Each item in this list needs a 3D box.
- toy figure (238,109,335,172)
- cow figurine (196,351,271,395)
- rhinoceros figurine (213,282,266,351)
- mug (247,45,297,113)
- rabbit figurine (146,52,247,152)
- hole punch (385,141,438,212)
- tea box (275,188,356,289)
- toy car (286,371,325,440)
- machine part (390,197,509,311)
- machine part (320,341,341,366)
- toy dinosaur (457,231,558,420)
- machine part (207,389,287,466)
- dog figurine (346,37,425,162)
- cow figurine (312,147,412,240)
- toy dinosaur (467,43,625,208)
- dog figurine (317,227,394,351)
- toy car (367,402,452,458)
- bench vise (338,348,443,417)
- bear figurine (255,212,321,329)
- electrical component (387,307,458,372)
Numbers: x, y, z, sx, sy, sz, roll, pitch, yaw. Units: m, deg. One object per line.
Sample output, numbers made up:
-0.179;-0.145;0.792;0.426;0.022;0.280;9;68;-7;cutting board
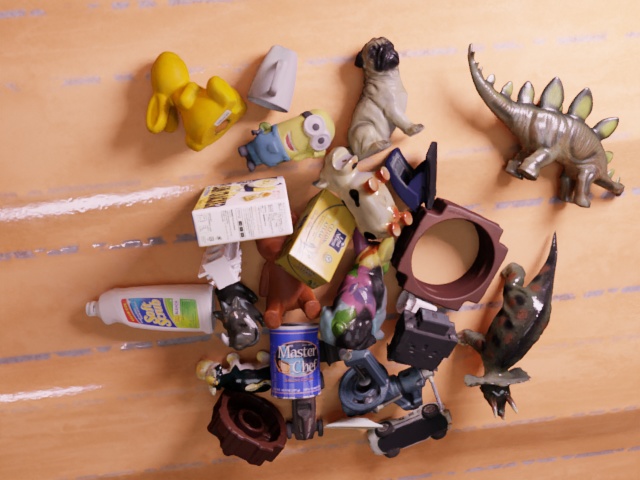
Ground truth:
-0.061;-0.191;1.011;0.180;0.089;0.082;-19;139;11;toy figure
-0.181;0.291;1.138;0.167;0.098;0.068;-3;112;-6;cow figurine
-0.159;0.144;1.052;0.073;0.190;0.112;-31;126;1;rhinoceros figurine
-0.080;-0.295;0.968;0.081;0.109;0.107;16;92;-5;mug
-0.241;-0.255;0.973;0.162;0.122;0.173;-42;92;17;rabbit figurine
0.179;-0.121;1.032;0.092;0.142;0.115;-1;114;16;hole punch
-0.002;-0.003;1.031;0.098;0.068;0.169;35;57;-15;tea box
-0.035;0.372;1.193;0.089;0.053;0.201;-2;113;-7;toy car
0.261;0.028;1.104;0.201;0.087;0.201;23;103;-10;machine part
-0.016;0.246;1.171;0.139;0.039;0.084;-9;113;-4;machine part
0.407;0.178;1.109;0.131;0.192;0.404;19;106;-13;toy dinosaur
-0.152;0.392;1.137;0.179;0.179;0.056;30;105;-13;machine part
0.091;-0.259;1.005;0.172;0.121;0.190;-27;94;0;dog figurine
0.072;-0.087;1.005;0.127;0.085;0.194;-17;111;44;cow figurine
0.445;-0.204;1.045;0.471;0.105;0.198;24;96;-21;toy dinosaur
0.079;0.088;1.053;0.109;0.191;0.219;13;99;26;dog figurine
0.208;0.436;1.242;0.202;0.056;0.073;-22;102;0;toy car
0.123;0.294;1.144;0.224;0.129;0.240;-19;129;22;bench vise
-0.074;0.055;1.062;0.120;0.132;0.195;-11;114;-3;bear figurine
0.206;0.196;1.074;0.115;0.058;0.134;12;126;-7;electrical component
